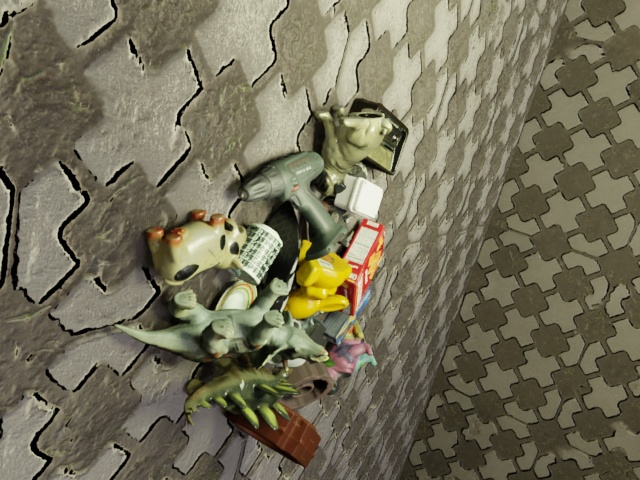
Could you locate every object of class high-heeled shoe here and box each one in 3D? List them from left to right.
[{"bbox_3d":[-0.084,0.045,1.149,0.145,0.086,0.248,57,48,-83],"label":"high-heeled shoe"}]

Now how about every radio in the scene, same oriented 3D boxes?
[{"bbox_3d":[0.137,-0.248,1.311,0.229,0.073,0.131,13,98,-63],"label":"radio"}]

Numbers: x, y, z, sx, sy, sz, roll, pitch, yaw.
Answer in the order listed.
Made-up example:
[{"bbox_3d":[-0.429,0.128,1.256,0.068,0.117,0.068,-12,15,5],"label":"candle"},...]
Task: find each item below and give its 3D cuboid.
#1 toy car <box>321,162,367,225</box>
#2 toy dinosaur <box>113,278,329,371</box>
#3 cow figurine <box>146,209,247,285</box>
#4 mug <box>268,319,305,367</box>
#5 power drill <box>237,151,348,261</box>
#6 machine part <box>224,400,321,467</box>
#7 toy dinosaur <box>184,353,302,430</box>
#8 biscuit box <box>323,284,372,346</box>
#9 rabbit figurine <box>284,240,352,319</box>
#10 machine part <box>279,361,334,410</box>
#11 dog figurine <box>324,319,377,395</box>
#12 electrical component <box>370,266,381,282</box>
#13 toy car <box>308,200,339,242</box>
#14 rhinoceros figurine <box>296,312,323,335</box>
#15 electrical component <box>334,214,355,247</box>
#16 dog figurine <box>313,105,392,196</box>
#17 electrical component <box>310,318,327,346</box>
[{"bbox_3d":[0.054,-0.105,1.293,0.202,0.056,0.073,-54,143,-27],"label":"toy car"},{"bbox_3d":[-0.178,0.173,0.986,0.405,0.131,0.192,3,135,-29],"label":"toy dinosaur"},{"bbox_3d":[-0.193,0.017,0.902,0.195,0.086,0.127,-32,131,-53],"label":"cow figurine"},{"bbox_3d":[-0.070,0.234,1.201,0.107,0.081,0.109,42,57,-56],"label":"mug"},{"bbox_3d":[-0.044,-0.063,1.047,0.207,0.086,0.232,54,42,-11],"label":"power drill"},{"bbox_3d":[-0.106,0.430,1.245,0.087,0.202,0.200,-59,152,-24],"label":"machine part"},{"bbox_3d":[-0.154,0.292,1.059,0.471,0.199,0.105,12,96,-64],"label":"toy dinosaur"},{"bbox_3d":[0.077,0.207,1.563,0.203,0.063,0.059,-52,151,-26],"label":"biscuit box"},{"bbox_3d":[-0.017,0.105,1.203,0.162,0.122,0.173,19,112,-38],"label":"rabbit figurine"},{"bbox_3d":[-0.051,0.376,1.388,0.179,0.056,0.179,-20,144,-15],"label":"machine part"},{"bbox_3d":[0.043,0.346,1.577,0.219,0.192,0.108,-24,145,-6],"label":"dog figurine"},{"bbox_3d":[0.140,0.094,1.591,0.094,0.063,0.021,-41,180,-40],"label":"electrical component"},{"bbox_3d":[-0.003,-0.004,1.229,0.053,0.089,0.201,-43,146,-40],"label":"toy car"},{"bbox_3d":[-0.062,0.215,1.312,0.190,0.073,0.111,-38,127,-38],"label":"rhinoceros figurine"},{"bbox_3d":[0.052,-0.026,1.357,0.078,0.045,0.102,-40,142,-45],"label":"electrical component"},{"bbox_3d":[0.066,-0.177,1.141,0.121,0.173,0.190,-23,123,-40],"label":"dog figurine"},{"bbox_3d":[-0.035,0.270,1.413,0.134,0.058,0.114,-58,154,-15],"label":"electrical component"}]
